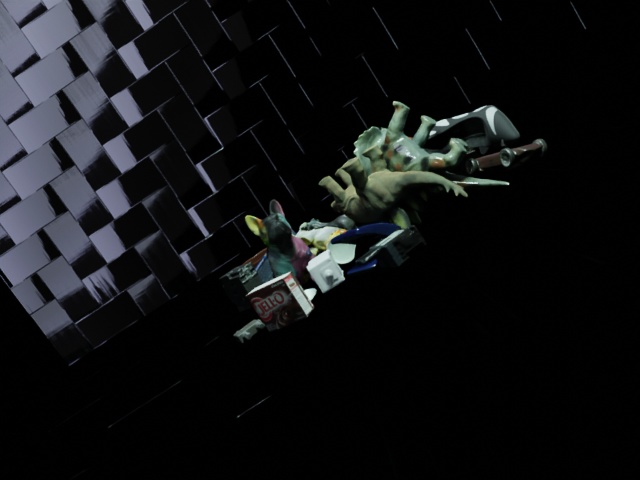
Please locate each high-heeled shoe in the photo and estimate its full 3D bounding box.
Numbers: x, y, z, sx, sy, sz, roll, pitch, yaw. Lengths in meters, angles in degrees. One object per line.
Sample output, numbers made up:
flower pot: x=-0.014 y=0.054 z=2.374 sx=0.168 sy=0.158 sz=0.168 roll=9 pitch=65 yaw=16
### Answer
high-heeled shoe: x=0.318 y=-0.222 z=1.170 sx=0.145 sy=0.086 sz=0.249 roll=-32 pitch=23 yaw=2

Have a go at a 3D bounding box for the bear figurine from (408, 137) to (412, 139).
bear figurine: x=0.252 y=-0.233 z=1.412 sx=0.132 sy=0.120 sz=0.196 roll=16 pitch=-15 yaw=-39

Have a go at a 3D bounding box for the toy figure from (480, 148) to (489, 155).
toy figure: x=0.361 y=-0.227 z=1.454 sx=0.089 sy=0.082 sz=0.180 roll=-24 pitch=6 yaw=-38

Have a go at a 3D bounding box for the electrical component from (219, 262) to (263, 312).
electrical component: x=-0.204 y=0.129 z=1.431 sx=0.058 sy=0.115 sz=0.134 roll=-34 pitch=6 yaw=-38

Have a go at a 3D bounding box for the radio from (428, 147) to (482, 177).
radio: x=0.275 y=-0.179 z=1.298 sx=0.230 sy=0.073 sz=0.131 roll=-19 pitch=32 yaw=20

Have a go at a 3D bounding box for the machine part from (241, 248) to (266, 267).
machine part: x=-0.164 y=0.080 z=1.683 sx=0.201 sy=0.087 sz=0.201 roll=-31 pitch=7 yaw=25

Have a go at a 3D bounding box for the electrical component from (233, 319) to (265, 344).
electrical component: x=-0.151 y=0.194 z=1.150 sx=0.063 sy=0.021 sz=0.094 roll=-36 pitch=7 yaw=-23

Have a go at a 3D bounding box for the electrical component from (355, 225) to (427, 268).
electrical component: x=0.126 y=0.023 z=0.977 sx=0.119 sy=0.047 sz=0.075 roll=-36 pitch=7 yaw=-21

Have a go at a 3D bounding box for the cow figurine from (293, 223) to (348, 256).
cow figurine: x=-0.004 y=-0.006 z=1.353 sx=0.168 sy=0.068 sz=0.098 roll=9 pitch=42 yaw=29

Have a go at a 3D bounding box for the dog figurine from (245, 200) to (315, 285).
dog figurine: x=-0.089 y=0.018 z=1.267 sx=0.108 sy=0.219 sz=0.191 roll=-31 pitch=8 yaw=-9

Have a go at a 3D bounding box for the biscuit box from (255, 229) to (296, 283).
biscuit box: x=-0.131 y=0.061 z=1.514 sx=0.202 sy=0.063 sz=0.059 roll=-56 pitch=10 yaw=-8

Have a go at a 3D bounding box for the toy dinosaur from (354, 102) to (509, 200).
toy dinosaur: x=0.209 y=-0.161 z=1.163 sx=0.131 sy=0.405 sz=0.192 roll=9 pitch=-59 yaw=-36

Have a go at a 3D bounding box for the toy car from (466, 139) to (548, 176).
toy car: x=0.377 y=-0.162 z=1.093 sx=0.089 sy=0.053 sz=0.202 roll=-14 pitch=5 yaw=-13

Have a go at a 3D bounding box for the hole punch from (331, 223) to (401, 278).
hole punch: x=0.098 y=0.005 z=1.075 sx=0.116 sy=0.092 sz=0.142 roll=-34 pitch=3 yaw=-31

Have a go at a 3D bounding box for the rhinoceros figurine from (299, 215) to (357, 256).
rhinoceros figurine: x=0.011 y=-0.008 z=1.425 sx=0.190 sy=0.112 sz=0.073 roll=-21 pitch=14 yaw=25

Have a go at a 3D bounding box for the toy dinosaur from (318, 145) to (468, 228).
toy dinosaur: x=0.129 y=-0.095 z=1.131 sx=0.105 sy=0.198 sz=0.471 roll=-37 pitch=7 yaw=-20
